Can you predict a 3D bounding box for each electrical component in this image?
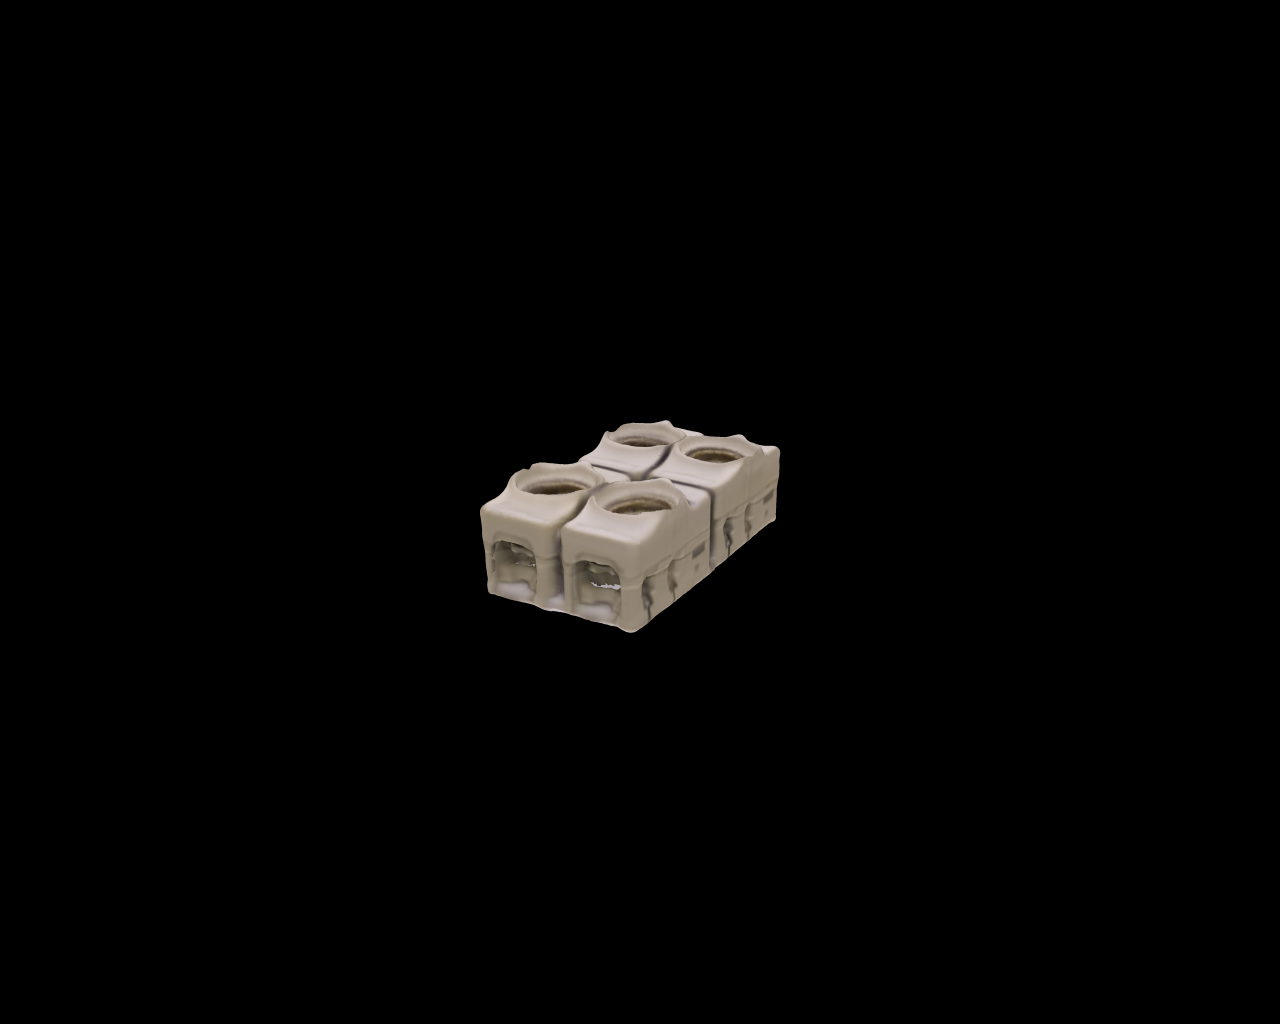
[{"bbox_3d":[0.001,-0.003,0.650,0.105,0.060,0.186,13,26,29],"label":"electrical component"}]
